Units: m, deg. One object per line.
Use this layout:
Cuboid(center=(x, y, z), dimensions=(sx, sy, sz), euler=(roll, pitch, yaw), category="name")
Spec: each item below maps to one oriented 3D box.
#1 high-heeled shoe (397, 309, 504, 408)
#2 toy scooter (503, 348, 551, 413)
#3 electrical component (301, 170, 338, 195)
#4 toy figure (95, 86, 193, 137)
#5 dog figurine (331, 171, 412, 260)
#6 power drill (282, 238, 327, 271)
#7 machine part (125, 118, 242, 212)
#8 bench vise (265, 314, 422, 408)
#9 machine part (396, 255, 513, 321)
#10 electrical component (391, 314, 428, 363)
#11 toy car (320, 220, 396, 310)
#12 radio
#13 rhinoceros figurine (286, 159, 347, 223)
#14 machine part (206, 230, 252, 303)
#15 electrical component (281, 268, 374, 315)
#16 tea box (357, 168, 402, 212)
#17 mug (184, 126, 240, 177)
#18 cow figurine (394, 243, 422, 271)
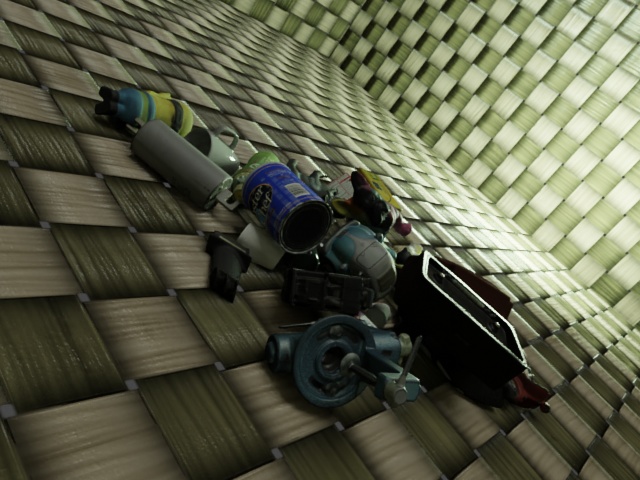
Cuboid(center=(0.239, 0.212, 1.017), dimensions=(0.248, 0.086, 0.145), euler=(53, -11, -7), category="high-heeled shoe")
Cuboid(center=(0.400, 0.277, 1.079), dimensions=(0.135, 0.075, 0.184), euler=(34, 26, -6), category="toy scooter")
Cuboid(center=(-0.001, -0.134, 1.329), dimensions=(0.078, 0.045, 0.102), euler=(16, 30, -44), category="electrical component")
Cuboid(center=(-0.324, -0.236, 1.012), dimensions=(0.089, 0.082, 0.180), euler=(44, 22, 27), category="toy figure")
Cuboid(center=(0.090, -0.057, 1.126), dimensions=(0.192, 0.108, 0.219), euler=(31, -9, 47), category="dog figurine")
Cuboid(center=(-0.002, -0.003, 1.032), dimensions=(0.207, 0.086, 0.232), euler=(30, 24, -27), category="power drill")
Cuboid(center=(-0.240, -0.130, 0.933), dimensions=(0.243, 0.079, 0.079), euler=(40, 23, 4), category="machine part")
Cuboid(center=(0.055, 0.160, 0.691), dimensions=(0.223, 0.128, 0.241), euler=(16, -2, -26), category="bench vise")
Cuboid(center=(0.266, 0.108, 1.083), dimensions=(0.201, 0.087, 0.201), euler=(32, -9, -11), category="machine part")
Cuboid(center=(0.148, 0.163, 0.926), dimensions=(0.048, 0.075, 0.119), euler=(42, 4, 6), category="electrical component")
Cuboid(center=(0.078, 0.054, 0.925), dimensions=(0.103, 0.109, 0.161), euler=(15, -45, 52), category="toy car")
Cuboid(center=(0.229, 0.127, 0.887), dimensions=(0.229, 0.073, 0.131), euler=(42, 23, -7), category="radio")
Cuboid(center=(-0.014, -0.109, 1.226), dimensions=(0.190, 0.073, 0.112), euler=(26, 23, -23), category="rhinoceros figurine")
Cuboid(center=(-0.140, 0.035, 0.812), dimensions=(0.084, 0.039, 0.139), euler=(37, 19, -22), category="machine part")
Cuboid(center=(0.012, 0.078, 0.820), dimensions=(0.134, 0.058, 0.115), euler=(8, -1, -9), category="electrical component")
Cuboid(center=(0.129, -0.099, 1.384), dimensions=(0.068, 0.098, 0.170), euler=(21, 29, -33), category="tea box")
Cuboid(center=(-0.201, -0.169, 1.040), dimensions=(0.081, 0.109, 0.107), euler=(45, 9, 29), category="mug")
Cuboid(center=(0.244, 0.083, 1.235), dimensions=(0.167, 0.068, 0.098), euler=(43, 28, 22), category="cow figurine")
